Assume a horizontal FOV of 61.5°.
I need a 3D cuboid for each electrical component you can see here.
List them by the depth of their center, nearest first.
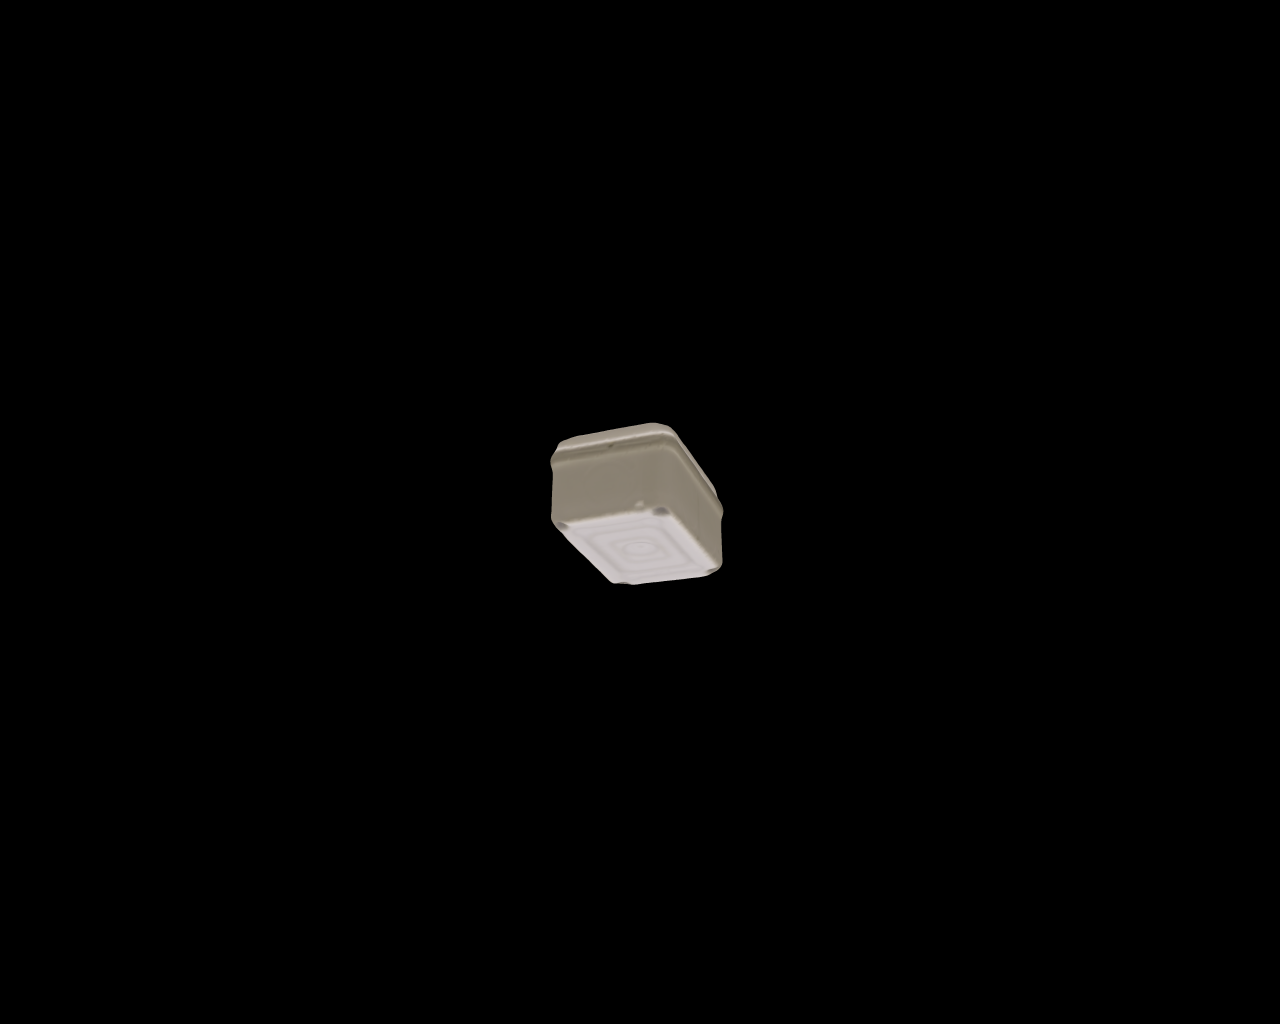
[{"bbox_3d":[0.001,-0.003,0.650,0.078,0.057,0.113,-8,-26,18],"label":"electrical component"}]
